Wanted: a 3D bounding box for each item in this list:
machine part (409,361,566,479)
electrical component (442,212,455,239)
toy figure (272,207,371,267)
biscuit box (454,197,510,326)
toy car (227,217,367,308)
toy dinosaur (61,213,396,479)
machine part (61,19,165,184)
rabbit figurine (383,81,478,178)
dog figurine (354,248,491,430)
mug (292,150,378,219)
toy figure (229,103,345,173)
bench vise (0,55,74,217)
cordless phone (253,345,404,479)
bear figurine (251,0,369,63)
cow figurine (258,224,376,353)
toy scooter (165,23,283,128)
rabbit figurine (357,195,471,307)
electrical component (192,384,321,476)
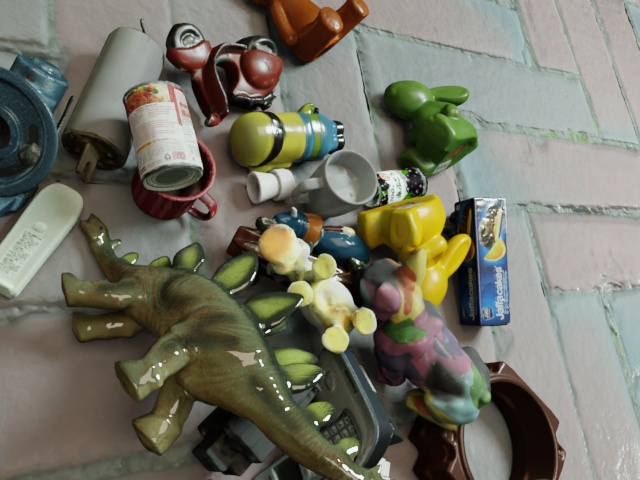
[{"bbox_3d":[0.242,0.290,0.761,0.201,0.087,0.201,47,54,-5],"label":"machine part"},{"bbox_3d":[0.260,-0.014,0.914,0.102,0.045,0.078,42,55,-9],"label":"electrical component"},{"bbox_3d":[-0.002,-0.001,0.752,0.154,0.058,0.064,26,81,-21],"label":"toy figure"},{"bbox_3d":[0.258,0.035,0.854,0.059,0.063,0.202,0,84,-18],"label":"biscuit box"},{"bbox_3d":[-0.023,0.042,0.705,0.202,0.053,0.089,26,104,-21],"label":"toy car"},{"bbox_3d":[-0.107,0.107,0.540,0.198,0.105,0.472,-29,58,-33],"label":"toy dinosaur"},{"bbox_3d":[-0.253,-0.176,0.669,0.079,0.079,0.243,21,61,-21],"label":"machine part"},{"bbox_3d":[0.189,-0.213,0.913,0.159,0.121,0.170,-26,70,-28],"label":"rabbit figurine"},{"bbox_3d":[0.127,0.117,0.674,0.108,0.219,0.192,-38,48,-22],"label":"dog figurine"},{"bbox_3d":[0.011,-0.065,0.756,0.109,0.107,0.081,-15,79,-29],"label":"mug"},{"bbox_3d":[-0.045,-0.149,0.769,0.180,0.089,0.082,-9,69,-29],"label":"toy figure"},{"bbox_3d":[-0.324,-0.068,0.484,0.223,0.241,0.128,-43,106,7],"label":"bench vise"},{"bbox_3d":[-0.009,0.227,0.644,0.088,0.184,0.147,53,4,-44],"label":"cordless phone"},{"bbox_3d":[-0.039,-0.387,0.846,0.120,0.132,0.195,-41,100,-40],"label":"bear figurine"},{"bbox_3d":[-0.010,0.052,0.643,0.068,0.098,0.167,-37,92,-7],"label":"cow figurine"},{"bbox_3d":[-0.126,-0.221,0.756,0.184,0.075,0.135,-6,84,-41],"label":"toy scooter"},{"bbox_3d":[0.147,0.025,0.812,0.162,0.122,0.173,-16,95,-44],"label":"rabbit figurine"},{"bbox_3d":[-0.076,0.198,0.598,0.058,0.115,0.134,50,54,-1],"label":"electrical component"}]
